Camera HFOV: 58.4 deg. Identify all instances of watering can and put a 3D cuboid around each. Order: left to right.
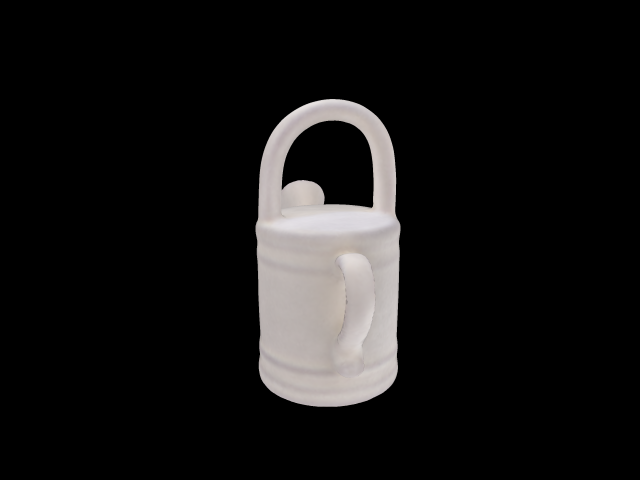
[{"bbox_3d":[0.001,0.002,0.399,0.101,0.194,0.172,-10,18,-34],"label":"watering can"}]
